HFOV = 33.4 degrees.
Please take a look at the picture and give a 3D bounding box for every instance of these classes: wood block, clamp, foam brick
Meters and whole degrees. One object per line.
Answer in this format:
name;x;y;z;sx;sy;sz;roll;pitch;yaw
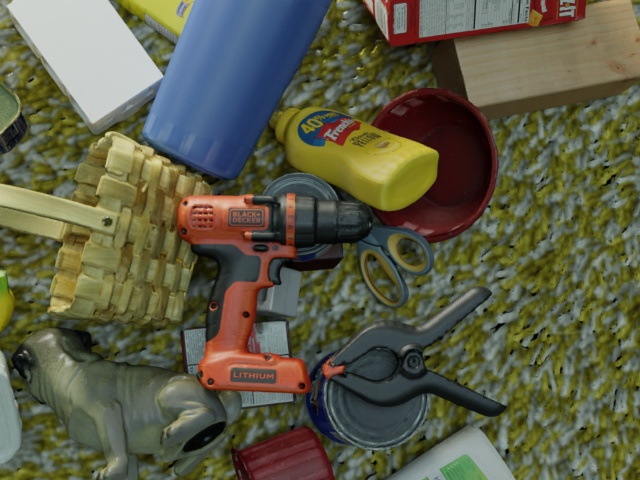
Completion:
wood block;0.238;-0.193;1.165;0.206;0.091;0.090;-12;83;-9
clamp;0.089;0.101;0.983;0.171;0.039;0.120;3;80;-8
foam brick;-0.007;0.001;1.110;0.053;0.078;0.051;-3;80;-9

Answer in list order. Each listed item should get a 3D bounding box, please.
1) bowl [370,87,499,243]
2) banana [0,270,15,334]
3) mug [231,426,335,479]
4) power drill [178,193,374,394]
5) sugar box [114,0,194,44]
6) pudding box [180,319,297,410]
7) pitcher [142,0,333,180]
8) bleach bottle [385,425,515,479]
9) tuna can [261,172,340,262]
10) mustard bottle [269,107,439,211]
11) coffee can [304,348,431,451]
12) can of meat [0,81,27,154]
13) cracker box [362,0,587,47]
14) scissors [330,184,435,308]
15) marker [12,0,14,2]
bowl;0.124;-0.078;1.127;0.162;0.055;0.162;1;93;34
banana;-0.374;0.099;1.053;0.198;0.037;0.069;-33;125;1
mug;-0.030;0.247;1.064;0.081;0.093;0.117;-19;76;-15
power drill;-0.043;0.049;0.999;0.184;0.057;0.187;1;82;1
sugar box;-0.176;-0.284;1.144;0.176;0.048;0.093;35;79;-3
pudding box;-0.084;0.130;1.101;0.113;0.039;0.090;-5;85;-6
pitcher;-0.078;-0.186;1.086;0.149;0.145;0.243;24;93;-19
bleach bottle;0.081;0.298;1.088;0.250;0.068;0.102;-33;88;-9
tuna can;-0.021;-0.023;1.053;0.086;0.034;0.086;0;81;0
mustard bottle;0.021;-0.094;1.104;0.192;0.058;0.096;27;42;33
coffee can;0.044;0.155;1.062;0.102;0.140;0.103;1;81;-8
can of meat;-0.347;-0.138;1.079;0.102;0.084;0.057;41;79;-1
cracker box;0.153;-0.284;1.132;0.213;0.072;0.164;-10;38;-8
scissors;0.051;-0.025;1.128;0.096;0.016;0.202;-28;87;34
marker;-0.292;-0.298;1.144;0.020;0.020;0.121;28;79;-3
